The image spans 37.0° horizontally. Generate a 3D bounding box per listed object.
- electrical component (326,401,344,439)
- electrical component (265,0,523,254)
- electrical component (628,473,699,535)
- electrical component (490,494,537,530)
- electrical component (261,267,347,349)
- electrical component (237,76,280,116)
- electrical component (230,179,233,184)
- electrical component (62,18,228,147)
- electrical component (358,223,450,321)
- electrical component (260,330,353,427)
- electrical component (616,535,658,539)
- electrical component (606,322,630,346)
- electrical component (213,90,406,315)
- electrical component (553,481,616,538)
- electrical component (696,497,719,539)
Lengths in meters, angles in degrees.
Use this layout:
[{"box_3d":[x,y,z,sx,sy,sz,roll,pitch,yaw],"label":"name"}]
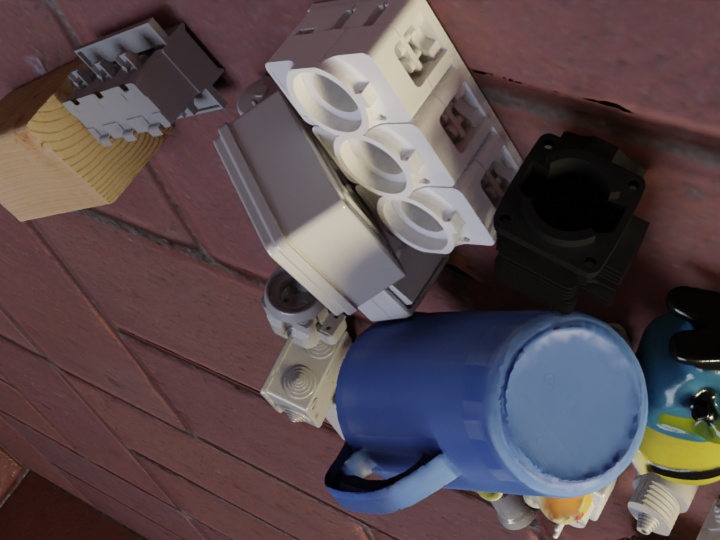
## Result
[{"box_3d":[-0.023,0.135,1.116,0.076,0.047,0.083,13,148,40],"label":"electrical component"},{"box_3d":[0.024,-0.083,0.636,0.089,0.061,0.150,7,144,47],"label":"electrical component"},{"box_3d":[0.227,0.160,0.800,0.043,0.081,0.043,28,155,14],"label":"electrical component"},{"box_3d":[0.151,0.232,1.083,0.040,0.040,0.046,5,136,48],"label":"electrical component"},{"box_3d":[-0.052,0.029,0.947,0.078,0.058,0.057,26,157,20],"label":"electrical component"},{"box_3d":[-0.053,-0.096,0.735,0.040,0.040,0.078,15,150,37],"label":"electrical component"},{"box_3d":[-0.068,-0.076,0.784,0.040,0.046,0.040,28,155,14],"label":"electrical component"},{"box_3d":[-0.162,-0.132,0.782,0.121,0.063,0.078,0,139,52],"label":"electrical component"},{"box_3d":[0.009,-0.016,0.778,0.096,0.061,0.061,44,154,-20],"label":"electrical component"},{"box_3d":[-0.045,0.094,1.005,0.048,0.099,0.099,24,166,14],"label":"electrical component"},{"box_3d":[0.292,0.290,0.923,0.186,0.060,0.105,17,-176,34],"label":"electrical component"},{"box_3d":[0.164,0.055,0.734,0.043,0.043,0.062,31,155,8],"label":"electrical component"},{"box_3d":[-0.031,-0.041,0.688,0.108,0.056,0.108,61,-171,33],"label":"electrical component"},{"box_3d":[0.185,0.195,0.923,0.047,0.076,0.065,26,155,19],"label":"electrical component"},{"box_3d":[0.306,0.218,0.830,0.096,0.061,0.062,38,156,-8],"label":"electrical component"}]
